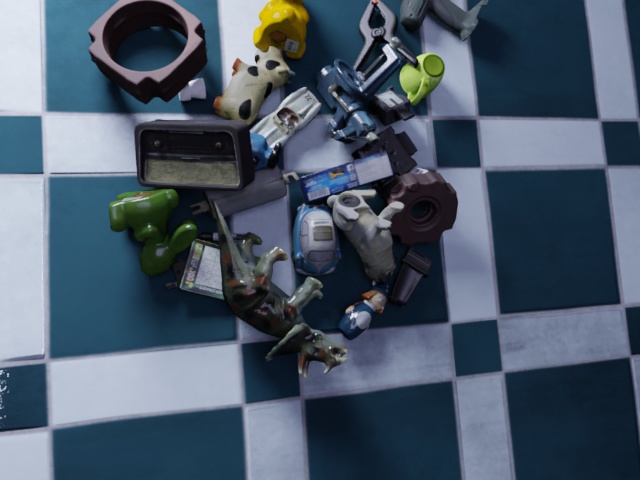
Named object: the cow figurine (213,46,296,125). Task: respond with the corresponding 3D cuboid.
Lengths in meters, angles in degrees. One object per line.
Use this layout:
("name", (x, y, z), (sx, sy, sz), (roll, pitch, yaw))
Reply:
("cow figurine", (-0.138, -0.339, 1.180), (0.127, 0.085, 0.195), (28, 80, -10))

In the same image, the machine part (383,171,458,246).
("machine part", (0.227, -0.069, 1.214), (0.179, 0.056, 0.179), (-5, 120, -9))

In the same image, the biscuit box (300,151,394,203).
("biscuit box", (0.058, -0.138, 1.185), (0.203, 0.063, 0.059), (-17, 95, 5))

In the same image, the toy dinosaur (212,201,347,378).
("toy dinosaur", (-0.117, 0.117, 1.105), (0.404, 0.131, 0.192), (40, 73, -9))

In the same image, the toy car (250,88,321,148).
("toy car", (-0.083, -0.258, 1.199), (0.202, 0.056, 0.073), (-45, 96, -15))

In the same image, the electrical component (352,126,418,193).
("electrical component", (0.158, -0.194, 1.253), (0.134, 0.058, 0.115), (-38, 96, -15))

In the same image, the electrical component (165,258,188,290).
("electrical component", (-0.284, 0.070, 1.128), (0.094, 0.021, 0.063), (-19, 89, -15))

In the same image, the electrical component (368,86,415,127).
("electrical component", (0.173, -0.301, 1.244), (0.075, 0.047, 0.119), (-30, 56, -17))

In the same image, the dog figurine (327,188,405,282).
("dog figurine", (0.091, -0.002, 1.180), (0.173, 0.190, 0.121), (31, 46, 25))

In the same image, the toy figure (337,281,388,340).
("toy figure", (0.105, 0.155, 1.202), (0.154, 0.058, 0.064), (-45, 137, -15))

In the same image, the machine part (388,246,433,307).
("machine part", (0.206, 0.090, 1.243), (0.084, 0.039, 0.139), (36, 75, -13))

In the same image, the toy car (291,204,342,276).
("toy car", (-0.002, -0.004, 1.168), (0.109, 0.103, 0.161), (1, 85, -15))

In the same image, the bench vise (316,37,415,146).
("bench vise", (0.098, -0.332, 1.180), (0.128, 0.240, 0.224), (12, 44, -49))

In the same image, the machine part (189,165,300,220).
("machine part", (-0.161, -0.103, 1.151), (0.243, 0.079, 0.079), (-21, 89, -15))

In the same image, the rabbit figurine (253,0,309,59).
("rabbit figurine", (-0.079, -0.520, 1.196), (0.122, 0.162, 0.173), (11, 63, -1))

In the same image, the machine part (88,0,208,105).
("machine part", (-0.351, -0.396, 1.109), (0.201, 0.087, 0.201), (36, 73, 8))

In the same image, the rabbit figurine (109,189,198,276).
("rabbit figurine", (-0.331, -0.015, 1.092), (0.159, 0.121, 0.170), (-12, 109, -12))

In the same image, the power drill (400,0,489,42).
("power drill", (0.308, -0.603, 1.327), (0.207, 0.086, 0.232), (27, 79, -14))

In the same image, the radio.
("radio", (-0.251, -0.172, 1.075), (0.230, 0.073, 0.131), (3, 109, 11))

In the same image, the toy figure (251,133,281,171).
("toy figure", (-0.175, -0.189, 1.133), (0.180, 0.082, 0.089), (16, 104, 5))
